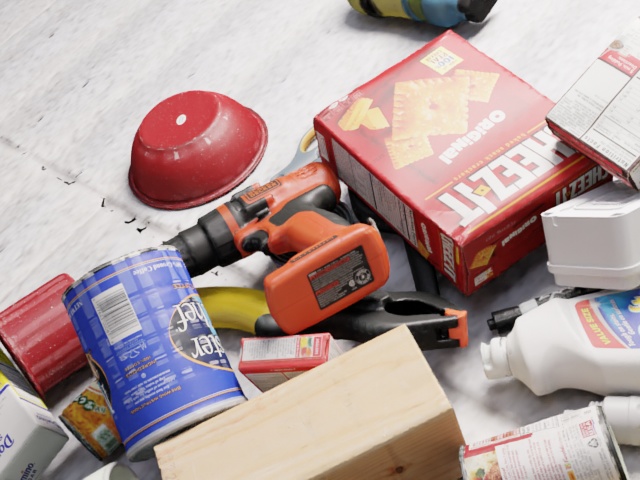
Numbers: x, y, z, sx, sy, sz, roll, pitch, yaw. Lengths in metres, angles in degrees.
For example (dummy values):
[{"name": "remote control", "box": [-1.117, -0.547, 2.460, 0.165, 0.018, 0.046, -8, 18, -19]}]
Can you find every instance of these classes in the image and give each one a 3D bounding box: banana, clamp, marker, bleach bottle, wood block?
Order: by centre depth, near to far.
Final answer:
[{"name": "bleach bottle", "box": [0.244, 0.077, 0.780, 0.251, 0.068, 0.102, -11, 44, 17]}, {"name": "wood block", "box": [-0.004, 0.161, 0.784, 0.206, 0.091, 0.090, -26, 45, -2]}, {"name": "marker", "box": [0.193, 0.049, 0.858, 0.121, 0.020, 0.020, -20, 44, 5]}, {"name": "clamp", "box": [0.045, 0.058, 0.874, 0.172, 0.039, 0.120, 5, 28, 24]}, {"name": "banana", "box": [-0.094, 0.069, 0.946, 0.198, 0.037, 0.069, 5, 40, 29]}, {"name": "clamp", "box": [0.102, -0.035, 0.966, 0.164, 0.036, 0.210, -35, 48, -13]}]

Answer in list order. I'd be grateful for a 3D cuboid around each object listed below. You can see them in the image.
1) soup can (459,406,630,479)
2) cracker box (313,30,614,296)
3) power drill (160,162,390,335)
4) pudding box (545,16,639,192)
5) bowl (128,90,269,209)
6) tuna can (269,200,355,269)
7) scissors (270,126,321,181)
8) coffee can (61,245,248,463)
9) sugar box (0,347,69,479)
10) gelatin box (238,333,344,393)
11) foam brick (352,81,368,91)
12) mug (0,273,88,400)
[{"name": "soup can", "box": [0.154, 0.159, 0.727, 0.102, 0.068, 0.068, -20, 43, 13]}, {"name": "cracker box", "box": [0.119, -0.076, 0.922, 0.164, 0.072, 0.214, -33, 50, -14]}, {"name": "power drill", "box": [-0.040, 0.008, 0.891, 0.184, 0.057, 0.188, -30, 30, -11]}, {"name": "pudding box", "box": [0.245, -0.106, 0.824, 0.113, 0.039, 0.090, -49, 54, 4]}, {"name": "bowl", "box": [-0.139, -0.108, 1.128, 0.162, 0.055, 0.162, -12, 45, 12]}, {"name": "tuna can", "box": [-0.006, 0.001, 0.980, 0.086, 0.033, 0.086, -12, 45, 12]}, {"name": "scissors", "box": [-0.021, -0.056, 1.054, 0.096, 0.016, 0.201, 23, 61, 38]}, {"name": "coffee can", "box": [-0.130, 0.090, 0.842, 0.103, 0.103, 0.140, -26, 76, -2]}, {"name": "sugar box", "box": [-0.296, 0.155, 0.936, 0.093, 0.048, 0.176, -52, 50, -1]}, {"name": "gelatin box", "box": [-0.014, 0.104, 0.844, 0.073, 0.089, 0.030, -5, 61, 19]}, {"name": "foam brick", "box": [0.081, -0.137, 1.063, 0.078, 0.051, 0.053, -29, 42, -7]}, {"name": "mug", "box": [-0.246, 0.083, 0.975, 0.081, 0.093, 0.117, -35, 16, -19]}]
